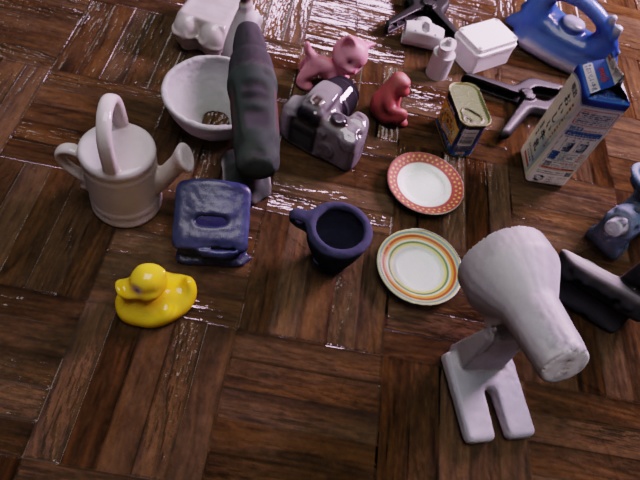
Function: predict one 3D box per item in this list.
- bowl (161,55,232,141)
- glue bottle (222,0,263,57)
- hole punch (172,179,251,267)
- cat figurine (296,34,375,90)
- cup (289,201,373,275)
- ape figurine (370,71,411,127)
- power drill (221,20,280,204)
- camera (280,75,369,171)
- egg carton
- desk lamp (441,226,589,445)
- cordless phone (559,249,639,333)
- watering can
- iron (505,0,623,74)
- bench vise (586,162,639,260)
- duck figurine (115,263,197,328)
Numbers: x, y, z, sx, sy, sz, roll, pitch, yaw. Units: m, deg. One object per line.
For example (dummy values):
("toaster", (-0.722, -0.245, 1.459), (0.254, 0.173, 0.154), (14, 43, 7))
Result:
("bowl", (-0.169, -0.216, 0.924), (0.167, 0.075, 0.167), (5, 56, -8))
("glue bottle", (-0.126, -0.351, 0.961), (0.078, 0.173, 0.037), (-33, 68, -27))
("hole punch", (-0.147, -0.023, 0.792), (0.109, 0.091, 0.101), (3, 57, -9))
("cat figurine", (0.029, -0.320, 1.005), (0.128, 0.118, 0.067), (7, 56, -7))
("cup", (0.007, 0.003, 0.804), (0.117, 0.095, 0.092), (20, 56, 3))
("ape figurine", (0.130, -0.251, 0.995), (0.076, 0.092, 0.078), (18, 56, 1))
("power drill", (-0.101, -0.161, 0.821), (0.076, 0.208, 0.229), (-3, 58, -13))
("camera", (0.025, -0.211, 0.944), (0.143, 0.101, 0.137), (30, 57, 9))
("egg carton", (-0.196, -0.400, 1.042), (0.107, 0.069, 0.150), (19, 56, 2))
("desk lamp", (0.235, 0.118, 0.702), (0.118, 0.213, 0.203), (-3, 58, -12))
("cordless phone", (0.429, 0.038, 0.810), (0.147, 0.185, 0.094), (28, 56, 8))
("watering can", (-0.260, -0.111, 0.765), (0.173, 0.194, 0.100), (-13, 61, -19))
("iron", (0.520, -0.434, 1.163), (0.258, 0.141, 0.119), (36, 58, 13))
("bench vise", (0.529, -0.066, 0.876), (0.121, 0.220, 0.208), (34, 58, 12))
("duck figurine", (-0.210, 0.061, 0.728), (0.105, 0.086, 0.077), (-10, 60, -17))
